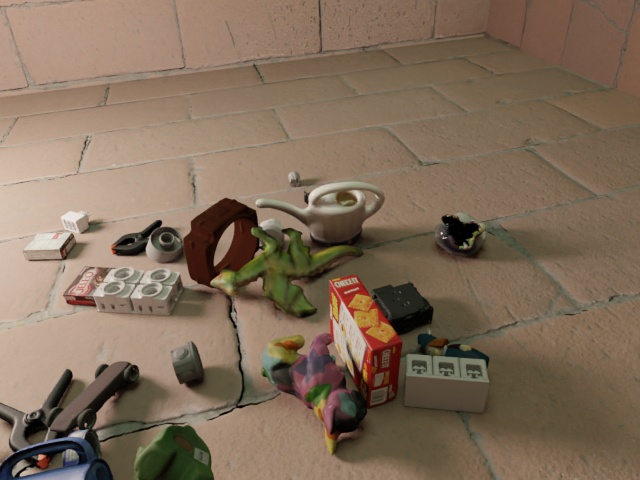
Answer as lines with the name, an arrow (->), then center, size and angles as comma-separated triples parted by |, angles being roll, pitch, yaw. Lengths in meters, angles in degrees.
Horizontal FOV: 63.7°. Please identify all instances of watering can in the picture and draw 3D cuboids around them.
watering can -> 0.004, -0.071, 1.409 | 0.348, 0.219, 0.106 | -8, 52, -7

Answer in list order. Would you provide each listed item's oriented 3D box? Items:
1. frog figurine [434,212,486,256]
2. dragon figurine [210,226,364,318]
frog figurine -> 0.386, -0.017, 1.426 | 0.137, 0.123, 0.159 | -6, -3, 10
dragon figurine -> -0.065, 0.092, 1.297 | 0.410, 0.119, 0.249 | 5, 50, -14
